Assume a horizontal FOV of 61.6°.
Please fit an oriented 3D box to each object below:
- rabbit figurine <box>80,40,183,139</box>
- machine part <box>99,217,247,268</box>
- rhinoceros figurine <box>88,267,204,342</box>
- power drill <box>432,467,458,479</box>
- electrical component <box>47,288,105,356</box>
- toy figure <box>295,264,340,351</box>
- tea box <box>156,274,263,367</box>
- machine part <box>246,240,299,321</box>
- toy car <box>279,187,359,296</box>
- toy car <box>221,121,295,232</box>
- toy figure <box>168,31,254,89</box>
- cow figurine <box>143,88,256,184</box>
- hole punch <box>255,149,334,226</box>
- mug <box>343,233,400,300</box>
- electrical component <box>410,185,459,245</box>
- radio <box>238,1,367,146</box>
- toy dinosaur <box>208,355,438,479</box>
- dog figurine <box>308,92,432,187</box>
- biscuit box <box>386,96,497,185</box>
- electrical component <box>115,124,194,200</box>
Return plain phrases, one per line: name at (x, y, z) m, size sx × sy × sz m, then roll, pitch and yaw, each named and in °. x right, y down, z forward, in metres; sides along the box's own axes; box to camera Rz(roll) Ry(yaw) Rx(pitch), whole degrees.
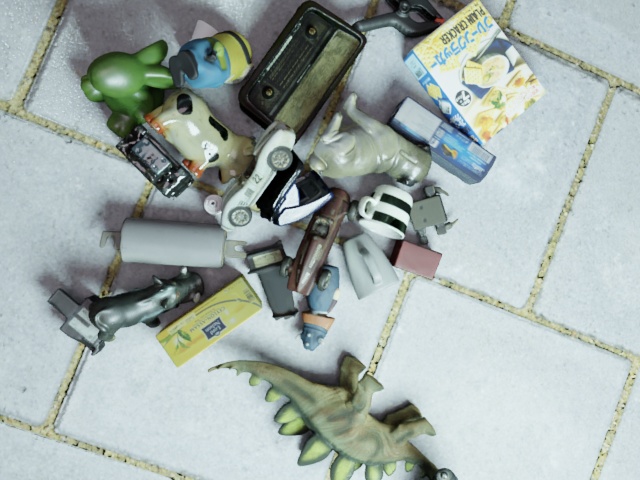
rabbit figurine at (-0.301, -0.246, 0.860) m, size 0.159 × 0.170 × 0.121 m, roll -25°, pitch 94°, yaw -6°
machine part at (-0.247, 0.004, 0.916) m, size 0.243 × 0.079 × 0.079 m, roll 5°, pitch 90°, yaw -6°
rhinoceros figurine at (-0.285, 0.099, 0.887) m, size 0.190 × 0.112 × 0.073 m, roll -18°, pitch 71°, yaw -36°
power drill at (0.158, 0.482, 0.932) m, size 0.207 × 0.086 × 0.231 m, roll -28°, pitch 130°, yaw 0°
electrical component at (-0.401, 0.131, 0.911) m, size 0.119 × 0.048 × 0.075 m, roll 39°, pitch 85°, yaw -5°
toy figure at (0.001, 0.120, 0.955) m, size 0.058 × 0.064 × 0.154 m, roll 11°, pitch 90°, yaw -34°
tea box at (-0.184, 0.133, 0.914) m, size 0.170 × 0.098 × 0.068 m, roll -36°, pitch 94°, yaw -4°
machine part at (-0.080, 0.076, 0.958) m, size 0.084 × 0.039 × 0.138 m, roll -20°, pitch 91°, yaw -15°
toy car at (-0.002, -0.003, 0.930) m, size 0.089 × 0.053 × 0.202 m, roll 20°, pitch 71°, yaw 13°
toy car at (-0.107, -0.100, 0.874) m, size 0.056 × 0.074 × 0.201 m, roll 30°, pitch 108°, yaw -23°
toy figure at (-0.172, -0.296, 0.880) m, size 0.082 × 0.180 × 0.089 m, roll 14°, pitch 114°, yaw 22°
cow figurine at (-0.181, -0.167, 0.902) m, size 0.127 × 0.086 × 0.194 m, roll -43°, pitch 120°, yaw -4°
hole punch at (-0.049, -0.083, 0.919) m, size 0.092 × 0.142 × 0.115 m, roll 31°, pitch 106°, yaw -34°
mug at (0.081, 0.042, 0.947) m, size 0.081 × 0.109 × 0.107 m, roll -27°, pitch 79°, yaw 3°
electrical component at (0.207, -0.050, 0.992) m, size 0.078 × 0.045 × 0.102 m, roll -22°, pitch 91°, yaw 22°
radio at (-0.035, -0.290, 0.942) m, size 0.131 × 0.073 × 0.229 m, roll 35°, pitch 85°, yaw -7°
toy dinosaur at (0.034, 0.311, 0.938) m, size 0.471 × 0.105 × 0.198 m, roll 38°, pitch 86°, yaw -7°
dog figurine at (0.089, -0.134, 0.914) m, size 0.190 × 0.121 × 0.172 m, roll 34°, pitch 68°, yaw -1°
biscuit box at (0.219, -0.178, 0.981) m, size 0.202 × 0.063 × 0.059 m, roll 33°, pitch 86°, yaw -7°
electrical component at (-0.269, -0.126, 0.884) m, size 0.115 × 0.134 × 0.058 m, roll 44°, pitch 84°, yaw -7°
